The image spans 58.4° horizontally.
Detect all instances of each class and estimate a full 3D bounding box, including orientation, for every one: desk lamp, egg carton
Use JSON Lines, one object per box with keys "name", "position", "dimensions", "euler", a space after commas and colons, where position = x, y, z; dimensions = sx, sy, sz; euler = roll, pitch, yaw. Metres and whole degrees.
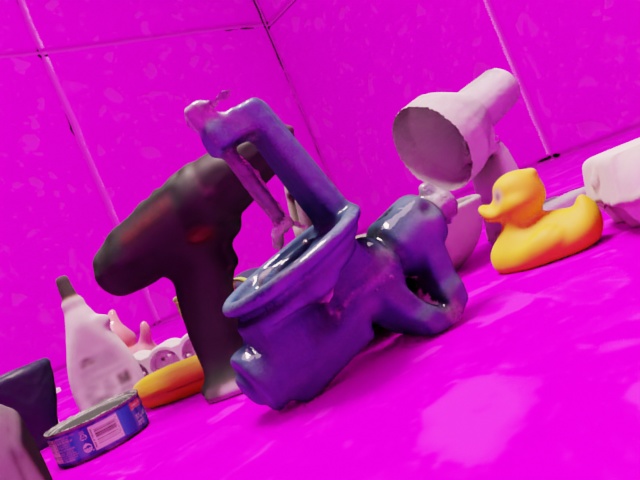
{"name": "desk lamp", "position": [0.217, -0.106, 0.734], "dimensions": [0.204, 0.213, 0.117], "euler": [-23, 1, -27]}
{"name": "egg carton", "position": [0.289, -0.055, 0.488], "dimensions": [0.107, 0.069, 0.150], "euler": [-23, 1, 12]}

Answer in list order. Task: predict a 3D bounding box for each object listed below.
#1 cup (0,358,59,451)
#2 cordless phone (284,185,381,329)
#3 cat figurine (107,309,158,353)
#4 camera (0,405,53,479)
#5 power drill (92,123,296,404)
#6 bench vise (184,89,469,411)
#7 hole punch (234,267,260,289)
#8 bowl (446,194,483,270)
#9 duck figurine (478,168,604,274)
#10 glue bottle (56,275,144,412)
{"name": "cup", "position": [-0.342, 0.197, 0.632], "dimensions": [0.118, 0.095, 0.091], "euler": [-23, 1, -24]}
{"name": "cordless phone", "position": [0.005, 0.002, 0.534], "dimensions": [0.094, 0.185, 0.147], "euler": [-23, 1, -17]}
{"name": "cat figurine", "position": [-0.281, 0.156, 0.830], "dimensions": [0.127, 0.118, 0.067], "euler": [-22, 1, 33]}
{"name": "camera", "position": [-0.268, 0.165, 0.422], "dimensions": [0.143, 0.101, 0.137], "euler": [-23, 1, 5]}
{"name": "power drill", "position": [-0.089, 0.029, 0.523], "dimensions": [0.229, 0.208, 0.076], "euler": [-23, 1, 15]}
{"name": "bench vise", "position": [-0.001, -0.013, 0.431], "dimensions": [0.208, 0.220, 0.121], "euler": [-24, 1, -41]}
{"name": "hole punch", "position": [-0.091, 0.086, 1.047], "dimensions": [0.101, 0.091, 0.109], "euler": [-22, 1, 34]}
{"name": "bowl", "position": [0.123, 0.010, 0.676], "dimensions": [0.167, 0.075, 0.167], "euler": [-23, 1, 1]}
{"name": "duck figurine", "position": [0.195, -0.025, 0.523], "dimensions": [0.104, 0.086, 0.078], "euler": [-22, 1, 33]}
{"name": "glue bottle", "position": [-0.265, 0.121, 0.665], "dimensions": [0.078, 0.173, 0.037], "euler": [-23, 1, -20]}
